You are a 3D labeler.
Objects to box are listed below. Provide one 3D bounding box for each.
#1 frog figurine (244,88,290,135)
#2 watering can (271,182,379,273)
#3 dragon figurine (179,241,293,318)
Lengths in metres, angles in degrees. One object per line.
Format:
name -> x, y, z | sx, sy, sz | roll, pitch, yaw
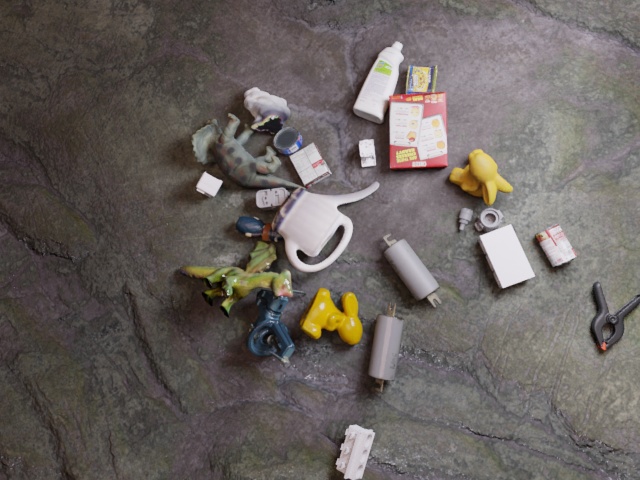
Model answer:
frog figurine -> -0.168, -0.421, 1.602 | 0.138, 0.120, 0.162 | -8, 67, -23
watering can -> 0.005, -0.076, 1.504 | 0.225, 0.103, 0.351 | 34, 78, 4
dragon figurine -> -0.231, 0.087, 1.507 | 0.246, 0.119, 0.414 | -36, 40, -26
